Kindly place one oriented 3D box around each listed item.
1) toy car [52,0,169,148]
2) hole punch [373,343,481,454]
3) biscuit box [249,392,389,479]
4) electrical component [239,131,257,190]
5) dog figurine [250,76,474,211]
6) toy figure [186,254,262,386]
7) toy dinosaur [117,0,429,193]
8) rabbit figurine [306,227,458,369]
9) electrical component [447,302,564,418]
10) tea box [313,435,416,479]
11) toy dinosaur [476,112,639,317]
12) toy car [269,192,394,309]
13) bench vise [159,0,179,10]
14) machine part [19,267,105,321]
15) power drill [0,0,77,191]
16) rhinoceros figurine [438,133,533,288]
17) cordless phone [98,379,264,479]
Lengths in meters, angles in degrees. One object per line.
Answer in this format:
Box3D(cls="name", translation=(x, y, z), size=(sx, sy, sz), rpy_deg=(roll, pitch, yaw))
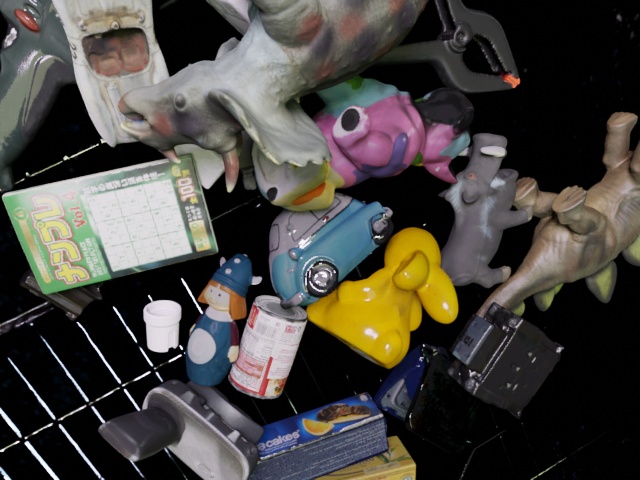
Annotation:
Box3D(cls="toy car", translation=(-0.167, -0.169, 0.429), size=(0.073, 0.056, 0.201), rpy_deg=(-17, 134, -18))
Box3D(cls="hole punch", translation=(0.149, 0.208, 0.726), size=(0.142, 0.092, 0.116), rpy_deg=(35, 73, -20))
Box3D(cls="biscuit box", translation=(-0.016, 0.265, 0.696), size=(0.203, 0.059, 0.062), rpy_deg=(-14, 111, -14))
Box3D(cls="electrical component", translation=(-0.069, -0.103, 0.591), size=(0.063, 0.021, 0.093), rpy_deg=(-13, 109, -14))
Box3D(cls="dog figurine", translation=(0.059, -0.097, 0.573), size=(0.219, 0.108, 0.191), rpy_deg=(9, 139, -46))
Box3D(cls="toy figure", translation=(-0.112, 0.090, 0.612), size=(0.064, 0.058, 0.154), rpy_deg=(16, 103, -5))
Box3D(cls="toy dinosaur", translation=(0.022, -0.200, 0.412), size=(0.405, 0.131, 0.192), rpy_deg=(-43, 134, -10))
Box3D(cls="rabbit figurine", translation=(0.084, 0.054, 0.631), size=(0.122, 0.162, 0.173), rpy_deg=(39, 74, -12))
Box3D(cls="electrical component", translation=(0.228, 0.148, 0.677), size=(0.134, 0.058, 0.115), rpy_deg=(30, 91, -28))
Box3D(cls="tea box", translation=(0.040, 0.340, 0.731), size=(0.170, 0.068, 0.098), rpy_deg=(-5, 107, -17))
Box3D(cls="toy dinosaur", translation=(0.343, -0.005, 0.708), size=(0.471, 0.105, 0.198), rpy_deg=(-37, 118, 8))
Box3D(cls="toy car", translation=(-0.001, -0.002, 0.602), size=(0.161, 0.109, 0.103), rpy_deg=(-42, 95, -13))
Box3D(cls="bench vise", translation=(-0.177, -0.304, 0.430), size=(0.223, 0.129, 0.240), rpy_deg=(-46, 120, -27))
Box3D(cls="machine part", translation=(-0.242, 0.015, 0.563), size=(0.139, 0.039, 0.084), rpy_deg=(-46, 108, 1))
Box3D(cls="power drill", translation=(-0.283, -0.165, 0.481), size=(0.232, 0.086, 0.207), rpy_deg=(42, 83, -26))
Box3D(cls="rhinoceros figurine", translation=(0.195, -0.035, 0.666), size=(0.112, 0.073, 0.190), rpy_deg=(11, 96, -20))
Box3D(cls="cordless phone", translation=(-0.140, 0.213, 0.560), size=(0.147, 0.184, 0.088), rpy_deg=(37, 85, 10))
